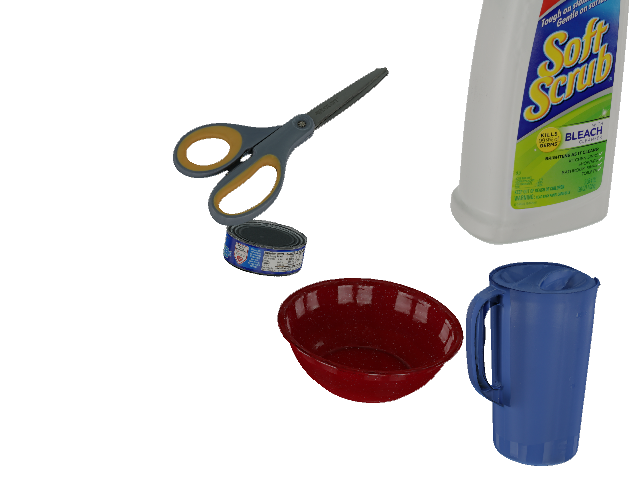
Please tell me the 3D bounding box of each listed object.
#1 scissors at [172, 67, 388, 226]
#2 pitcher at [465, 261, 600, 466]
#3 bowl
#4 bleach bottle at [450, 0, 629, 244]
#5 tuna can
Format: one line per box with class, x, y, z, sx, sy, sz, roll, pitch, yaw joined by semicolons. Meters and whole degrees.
scissors;-0.035;-0.092;0.830;0.096;0.201;0.016;30;-31;11
pitcher;0.266;0.156;1.343;0.149;0.243;0.144;5;16;18
bowl;0.041;0.094;0.935;0.162;0.055;0.162;4;26;-2
bleach bottle;0.134;-0.126;0.640;0.102;0.251;0.068;-11;30;-16
tuna can;-0.059;0.007;1.121;0.086;0.034;0.086;10;18;-3
